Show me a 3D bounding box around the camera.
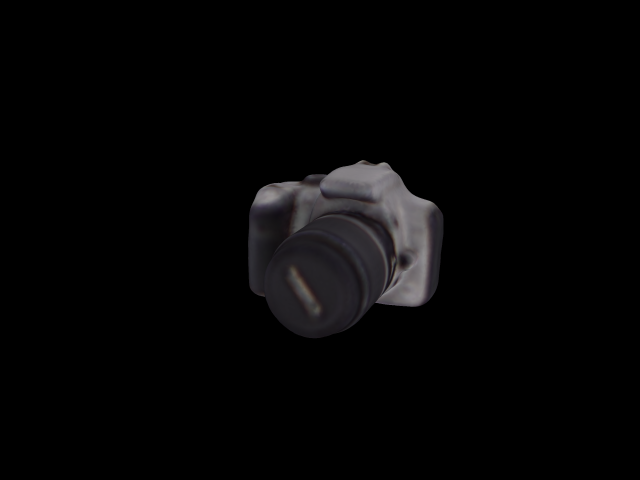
[{"bbox_3d":[0.004,0.001,0.400,0.142,0.101,0.137,8,20,23],"label":"camera"}]
